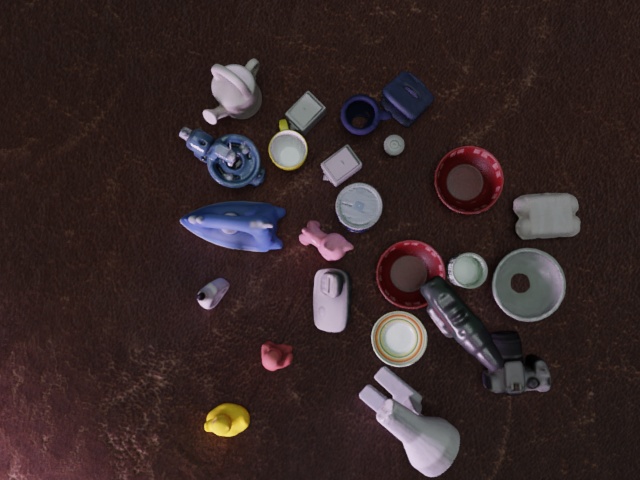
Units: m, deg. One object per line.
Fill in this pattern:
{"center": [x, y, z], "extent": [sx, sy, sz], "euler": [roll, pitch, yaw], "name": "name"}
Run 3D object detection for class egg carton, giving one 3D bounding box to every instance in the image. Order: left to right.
{"center": [0.527, -0.057, 1.334], "extent": [0.150, 0.069, 0.107], "euler": [-5, 88, 2], "name": "egg carton"}

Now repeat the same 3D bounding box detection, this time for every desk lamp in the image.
{"center": [0.191, 0.397, 1.257], "extent": [0.203, 0.213, 0.118], "euler": [39, 90, 3], "name": "desk lamp"}

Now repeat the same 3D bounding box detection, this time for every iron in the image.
{"center": [-0.214, -0.038, 1.321], "extent": [0.258, 0.141, 0.119], "euler": [4, 88, 2], "name": "iron"}

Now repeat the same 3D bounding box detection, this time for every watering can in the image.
{"center": [-0.197, -0.340, 1.305], "extent": [0.101, 0.194, 0.173], "euler": [15, 89, 3], "name": "watering can"}

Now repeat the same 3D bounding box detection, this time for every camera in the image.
{"center": [0.448, 0.279, 1.310], "extent": [0.143, 0.101, 0.137], "euler": [-5, 88, 2], "name": "camera"}

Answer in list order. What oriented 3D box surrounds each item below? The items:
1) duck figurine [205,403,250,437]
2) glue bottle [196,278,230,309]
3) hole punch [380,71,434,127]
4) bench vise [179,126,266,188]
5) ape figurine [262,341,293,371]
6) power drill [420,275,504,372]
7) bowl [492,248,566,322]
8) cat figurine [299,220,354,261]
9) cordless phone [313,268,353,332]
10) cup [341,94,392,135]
{"center": [-0.219, 0.427, 1.333], "extent": [0.104, 0.086, 0.077], "euler": [-5, 88, 2], "name": "duck figurine"}
{"center": [-0.253, 0.124, 1.301], "extent": [0.037, 0.173, 0.078], "euler": [38, 90, 3], "name": "glue bottle"}
{"center": [0.204, -0.338, 1.343], "extent": [0.108, 0.091, 0.101], "euler": [42, 90, 3], "name": "hole punch"}
{"center": [-0.232, -0.188, 1.288], "extent": [0.207, 0.220, 0.121], "euler": [12, 88, 3], "name": "bench vise"}
{"center": [-0.106, 0.271, 1.332], "extent": [0.076, 0.092, 0.078], "euler": [-44, 87, 0], "name": "ape figurine"}
{"center": [0.304, 0.178, 1.264], "extent": [0.075, 0.208, 0.229], "euler": [-39, 87, 0], "name": "power drill"}
{"center": [0.474, 0.103, 1.328], "extent": [0.167, 0.075, 0.167], "euler": [0, 88, 2], "name": "bowl"}
{"center": [0.012, 0.005, 1.324], "extent": [0.128, 0.118, 0.067], "euler": [31, 89, 3], "name": "cat figurine"}
{"center": [0.028, 0.137, 1.286], "extent": [0.094, 0.185, 0.148], "euler": [-2, 88, 2], "name": "cordless phone"}
{"center": [0.108, -0.286, 1.343], "extent": [0.117, 0.095, 0.092], "euler": [0, 88, 2], "name": "cup"}
